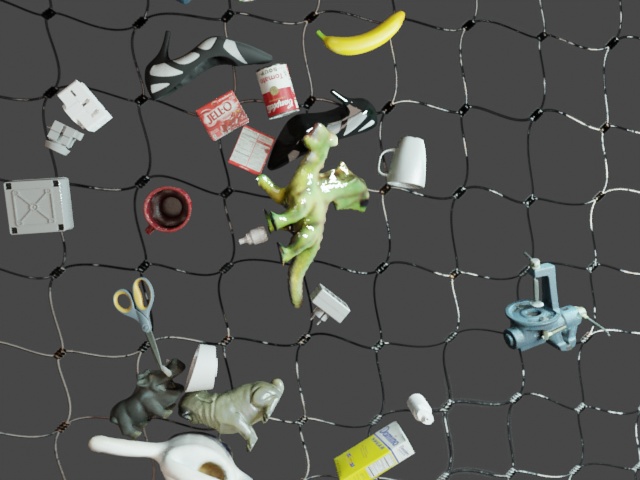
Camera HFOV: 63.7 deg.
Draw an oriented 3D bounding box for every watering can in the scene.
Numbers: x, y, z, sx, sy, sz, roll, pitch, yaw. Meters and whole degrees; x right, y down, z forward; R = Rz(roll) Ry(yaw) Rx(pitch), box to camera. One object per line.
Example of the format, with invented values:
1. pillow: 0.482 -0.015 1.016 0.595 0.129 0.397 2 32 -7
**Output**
1. watering can: -0.292 0.453 1.068 0.347 0.222 0.105 24 75 -8

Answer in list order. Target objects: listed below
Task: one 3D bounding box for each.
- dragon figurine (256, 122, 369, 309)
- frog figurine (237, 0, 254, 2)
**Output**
1. dragon figurine: 0.003 -0.055 1.100 0.244 0.124 0.401 -22 124 -15
2. frog figurine: -0.157 -0.567 1.036 0.137 0.120 0.163 -5 63 1
